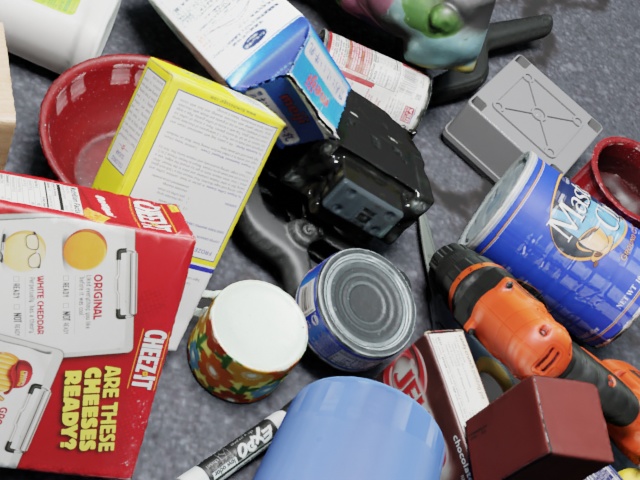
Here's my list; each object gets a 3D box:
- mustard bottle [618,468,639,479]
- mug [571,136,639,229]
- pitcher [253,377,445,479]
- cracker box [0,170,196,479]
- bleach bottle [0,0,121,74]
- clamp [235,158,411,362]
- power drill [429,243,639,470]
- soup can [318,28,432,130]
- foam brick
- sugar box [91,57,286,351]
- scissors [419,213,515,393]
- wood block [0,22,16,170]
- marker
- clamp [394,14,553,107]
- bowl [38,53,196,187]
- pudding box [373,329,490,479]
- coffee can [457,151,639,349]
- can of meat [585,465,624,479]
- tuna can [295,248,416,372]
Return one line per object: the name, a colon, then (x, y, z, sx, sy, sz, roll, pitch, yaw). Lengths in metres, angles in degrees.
mustard bottle: (0.245, 0.265, 0.755, 0.096, 0.058, 0.191, 24, 50, -16)
mug: (0.267, -0.036, 0.958, 0.117, 0.082, 0.093, -31, 76, -38)
pitcher: (-0.014, 0.200, 0.633, 0.149, 0.145, 0.242, 39, 45, -14)
cracker box: (-0.197, 0.043, 0.612, 0.213, 0.164, 0.072, 10, 19, -21)
bleach bottle: (-0.280, -0.206, 0.809, 0.250, 0.068, 0.102, 20, 49, -11)
clamp: (-0.005, 0.001, 0.823, 0.120, 0.039, 0.171, -18, 75, -42)
power drill: (0.173, 0.083, 0.800, 0.187, 0.057, 0.184, 34, 10, -24)
soup can: (0.036, -0.130, 0.914, 0.102, 0.069, 0.068, 21, 51, -14)
foam brick: (0.135, 0.125, 0.665, 0.051, 0.078, 0.053, 12, 55, -24)
sugar box: (-0.102, -0.019, 0.692, 0.093, 0.176, 0.048, 19, 16, -38)
scissors: (0.115, 0.066, 0.854, 0.096, 0.016, 0.201, 21, 51, -16)
wood block: (-0.312, -0.089, 0.693, 0.205, 0.090, 0.091, -1, 59, -27)
marker: (-0.046, 0.137, 0.720, 0.120, 0.020, 0.020, -30, 75, -38)
clamp: (0.121, -0.203, 1.027, 0.164, 0.036, 0.209, 36, 52, 5)
bowl: (-0.131, -0.059, 0.787, 0.162, 0.055, 0.162, 13, 53, -19)
pudding box: (0.082, 0.131, 0.743, 0.039, 0.090, 0.113, -4, 61, -30)
coffee can: (0.198, 0.008, 0.879, 0.140, 0.103, 0.102, 36, 49, -1)
can of meat: (0.168, 0.185, 0.744, 0.057, 0.102, 0.084, -32, 74, -37)
tuna can: (0.026, 0.050, 0.771, 0.086, 0.034, 0.086, 14, 60, -26)
